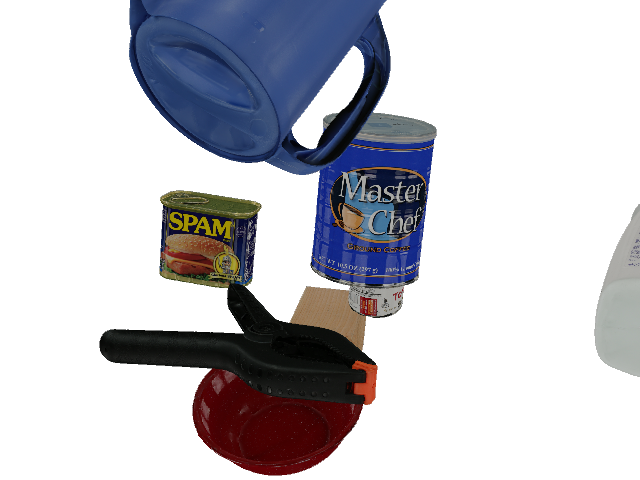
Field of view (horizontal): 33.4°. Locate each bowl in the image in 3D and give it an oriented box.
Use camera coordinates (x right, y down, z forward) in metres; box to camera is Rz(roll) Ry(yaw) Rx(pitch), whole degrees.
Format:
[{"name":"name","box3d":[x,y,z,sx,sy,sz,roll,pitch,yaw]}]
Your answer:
[{"name":"bowl","box3d":[-0.037,0.168,1.010,0.162,0.055,0.162,-5,38,4]}]

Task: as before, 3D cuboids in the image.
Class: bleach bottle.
[{"name":"bleach bottle","box3d":[0.253,0.016,0.723,0.103,0.068,0.250,9,22,21]}]

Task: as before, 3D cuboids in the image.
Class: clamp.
[{"name":"clamp","box3d":[-0.042,0.080,0.835,0.210,0.036,0.164,12,20,27]}]

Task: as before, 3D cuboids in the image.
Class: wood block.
[{"name":"wood block","box3d":[0.005,0.140,1.425,0.091,0.090,0.206,6,18,7]}]

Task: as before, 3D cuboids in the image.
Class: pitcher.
[{"name":"pitcher","box3d":[-0.015,-0.176,0.812,0.145,0.242,0.149,21,-32,28]}]

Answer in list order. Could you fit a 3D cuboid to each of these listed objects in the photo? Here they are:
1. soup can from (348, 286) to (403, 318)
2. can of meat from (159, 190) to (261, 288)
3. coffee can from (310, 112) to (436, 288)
[{"name":"soup can","box3d":[0.066,0.032,1.263,0.068,0.102,0.068,0,32,0]},{"name":"can of meat","box3d":[-0.117,-0.001,1.107,0.102,0.084,0.057,9,17,13]},{"name":"coffee can","box3d":[0.047,-0.039,0.977,0.103,0.140,0.103,5,17,-2]}]
